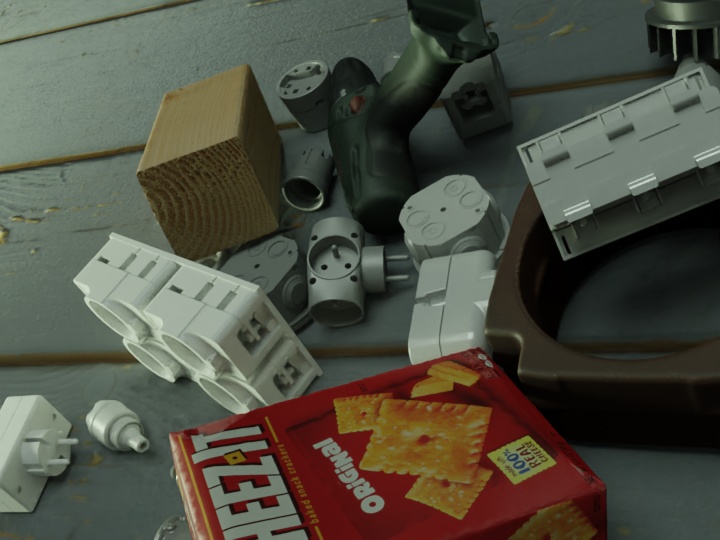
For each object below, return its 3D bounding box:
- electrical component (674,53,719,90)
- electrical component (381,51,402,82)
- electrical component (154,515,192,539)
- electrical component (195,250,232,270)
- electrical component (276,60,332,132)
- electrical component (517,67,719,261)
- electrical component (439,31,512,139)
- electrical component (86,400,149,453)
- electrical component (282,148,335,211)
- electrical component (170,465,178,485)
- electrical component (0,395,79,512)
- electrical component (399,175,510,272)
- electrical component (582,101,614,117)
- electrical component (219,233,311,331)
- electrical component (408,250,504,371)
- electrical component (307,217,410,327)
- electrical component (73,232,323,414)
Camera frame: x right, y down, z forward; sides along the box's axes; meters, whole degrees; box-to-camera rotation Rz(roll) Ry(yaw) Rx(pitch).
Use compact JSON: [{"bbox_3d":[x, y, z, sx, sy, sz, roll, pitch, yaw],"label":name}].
[{"bbox_3d":[0.260,-0.140,0.832,0.040,0.040,0.078,-14,43,20],"label":"electrical component"},{"bbox_3d":[0.036,-0.176,1.011,0.035,0.035,0.061,-11,48,23],"label":"electrical component"},{"bbox_3d":[-0.107,0.194,0.728,0.062,0.048,0.048,3,51,25],"label":"electrical component"},{"bbox_3d":[-0.127,0.008,0.920,0.055,0.047,0.055,-17,43,17],"label":"electrical component"},{"bbox_3d":[-0.046,-0.167,1.043,0.055,0.047,0.055,-17,43,17],"label":"electrical component"},{"bbox_3d":[0.166,-0.065,0.656,0.121,0.063,0.078,-23,83,13],"label":"electrical component"},{"bbox_3d":[0.099,-0.162,0.941,0.050,0.055,0.089,-19,43,15],"label":"electrical component"},{"bbox_3d":[-0.188,0.127,0.851,0.061,0.035,0.035,23,64,41],"label":"electrical component"},{"bbox_3d":[-0.044,-0.082,0.965,0.040,0.040,0.046,-7,41,26],"label":"electrical component"},{"bbox_3d":[-0.105,0.153,0.769,0.078,0.040,0.040,9,55,37],"label":"electrical component"},{"bbox_3d":[-0.260,0.147,0.865,0.076,0.047,0.083,-6,47,27],"label":"electrical component"},{"bbox_3d":[0.073,-0.030,0.831,0.080,0.051,0.080,-17,43,17],"label":"electrical component"},{"bbox_3d":[0.192,-0.106,0.843,0.040,0.040,0.046,-14,38,20],"label":"electrical component"},{"bbox_3d":[-0.073,0.013,0.879,0.080,0.051,0.080,-17,43,17],"label":"electrical component"},{"bbox_3d":[0.075,0.035,0.763,0.059,0.053,0.095,-10,45,24],"label":"electrical component"},{"bbox_3d":[0.000,0.000,0.849,0.079,0.044,0.077,-3,57,6],"label":"electrical component"},{"bbox_3d":[-0.133,0.046,0.842,0.186,0.105,0.060,18,61,42],"label":"electrical component"}]
